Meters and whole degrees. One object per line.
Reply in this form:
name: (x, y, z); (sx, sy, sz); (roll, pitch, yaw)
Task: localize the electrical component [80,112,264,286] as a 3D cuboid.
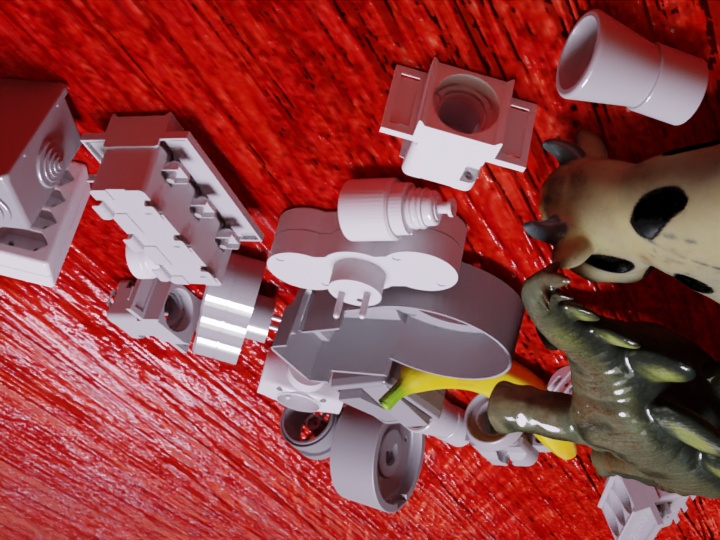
electrical component: (-0.126, -0.042, 0.717); (0.079, 0.063, 0.121); (2, 151, 22)

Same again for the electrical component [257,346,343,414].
electrical component: (-0.047, 0.093, 0.958); (0.077, 0.044, 0.079); (16, 153, -4)

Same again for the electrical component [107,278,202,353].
electrical component: (-0.174, 0.034, 0.907); (0.064, 0.042, 0.081); (-1, 149, 30)

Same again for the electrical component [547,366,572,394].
electrical component: (0.181, 0.104, 0.882); (0.040, 0.040, 0.046); (-15, 136, 43)

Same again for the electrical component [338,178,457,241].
electrical component: (0.022, -0.039, 0.681); (0.078, 0.040, 0.040); (0, 150, 25)

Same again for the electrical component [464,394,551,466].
electrical component: (0.127, 0.139, 0.952); (0.078, 0.058, 0.057); (-4, 151, 31)

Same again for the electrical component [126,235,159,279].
electrical component: (-0.146, -0.014, 0.808); (0.046, 0.040, 0.040); (-2, 149, 19)

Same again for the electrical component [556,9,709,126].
electrical component: (0.134, -0.095, 0.522); (0.065, 0.044, 0.044); (16, 153, -14)

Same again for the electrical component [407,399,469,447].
electrical component: (0.077, 0.138, 0.993); (0.044, 0.044, 0.065); (-14, 147, 42)

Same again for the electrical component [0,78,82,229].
electrical component: (-0.232, -0.073, 0.670); (0.100, 0.099, 0.048); (6, 139, 14)

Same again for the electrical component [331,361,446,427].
electrical component: (0.022, 0.089, 0.901); (0.062, 0.061, 0.096); (-11, 144, 39)

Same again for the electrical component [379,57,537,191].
electrical component: (0.052, -0.077, 0.593); (0.081, 0.042, 0.063); (16, 155, -3)

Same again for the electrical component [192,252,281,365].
electrical component: (-0.089, 0.036, 0.861); (0.074, 0.052, 0.138); (16, 153, -5)

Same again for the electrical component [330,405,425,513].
electrical component: (0.011, 0.169, 1.013); (0.060, 0.108, 0.108); (5, 152, 28)

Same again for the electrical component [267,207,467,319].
electrical component: (0.000, 0.000, 0.728); (0.138, 0.073, 0.052); (0, 150, 25)

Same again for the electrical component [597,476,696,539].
electrical component: (0.270, 0.216, 1.017); (0.063, 0.078, 0.121); (-17, 151, -5)

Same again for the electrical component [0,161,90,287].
electrical component: (-0.228, -0.028, 0.768); (0.047, 0.083, 0.075); (14, 153, -1)
